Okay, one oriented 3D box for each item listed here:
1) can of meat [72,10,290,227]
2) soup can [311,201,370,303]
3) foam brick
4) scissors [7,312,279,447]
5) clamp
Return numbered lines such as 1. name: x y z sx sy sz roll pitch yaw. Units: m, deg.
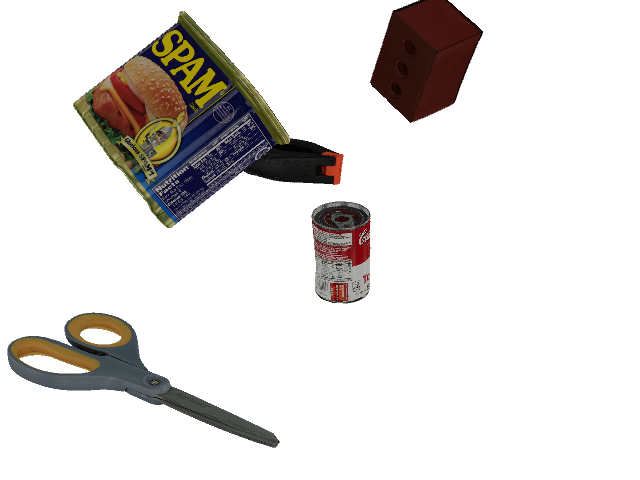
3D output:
1. can of meat: -0.080 -0.068 0.598 0.102 0.084 0.057 50 -2 39
2. soup can: 0.025 0.015 1.250 0.068 0.102 0.068 -1 29 1
3. foam brick: 0.080 -0.140 0.824 0.051 0.053 0.078 -29 -27 -31
4. scissors: -0.110 0.088 0.716 0.202 0.016 0.096 11 27 12
5. clamp: -0.067 -0.078 0.975 0.172 0.039 0.120 13 27 28
